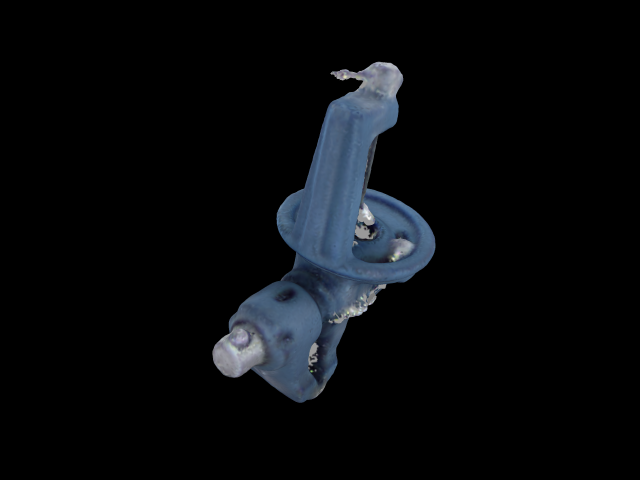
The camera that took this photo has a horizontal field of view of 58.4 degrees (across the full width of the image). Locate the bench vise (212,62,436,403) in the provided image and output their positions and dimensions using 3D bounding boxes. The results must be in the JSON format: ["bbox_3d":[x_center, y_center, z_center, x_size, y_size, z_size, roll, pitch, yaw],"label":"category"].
[{"bbox_3d":[0.015,0.005,0.397,0.121,0.220,0.207,15,49,13],"label":"bench vise"}]
